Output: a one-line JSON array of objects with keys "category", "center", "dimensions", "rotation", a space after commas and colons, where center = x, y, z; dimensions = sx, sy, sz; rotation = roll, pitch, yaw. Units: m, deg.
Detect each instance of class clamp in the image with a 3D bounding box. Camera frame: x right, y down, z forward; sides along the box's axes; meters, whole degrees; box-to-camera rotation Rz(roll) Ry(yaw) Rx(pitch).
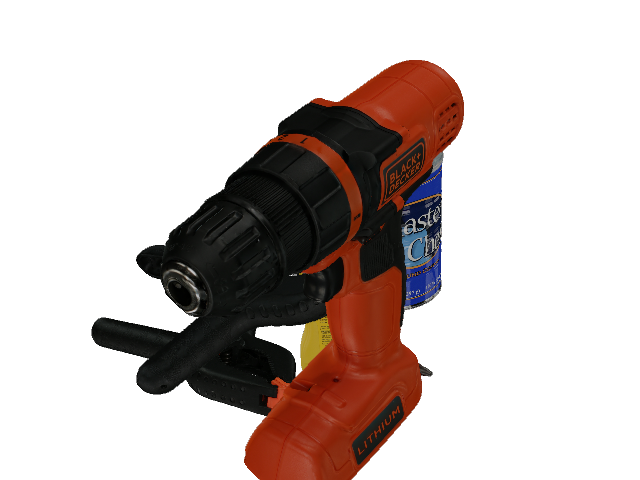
[{"category": "clamp", "center": [-0.077, 0.096, 0.919], "dimensions": [0.164, 0.036, 0.210], "rotation": [-11, 22, -39]}, {"category": "clamp", "center": [-0.043, 0.036, 0.668], "dimensions": [0.172, 0.120, 0.039], "rotation": [-13, -41, 15]}]

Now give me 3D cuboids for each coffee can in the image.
[{"category": "coffee can", "center": [0.064, -0.019, 1.007], "dimensions": [0.103, 0.140, 0.103], "rotation": [-2, 28, 1]}]

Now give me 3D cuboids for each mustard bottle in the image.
[{"category": "mustard bottle", "center": [0.020, 0.067, 1.247], "dimensions": [0.096, 0.192, 0.058], "rotation": [-3, 22, 0]}]

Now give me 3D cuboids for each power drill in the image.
[{"category": "power drill", "center": [0.001, 0.030, 0.481], "dimensions": [0.057, 0.188, 0.184], "rotation": [25, 43, 27]}]
